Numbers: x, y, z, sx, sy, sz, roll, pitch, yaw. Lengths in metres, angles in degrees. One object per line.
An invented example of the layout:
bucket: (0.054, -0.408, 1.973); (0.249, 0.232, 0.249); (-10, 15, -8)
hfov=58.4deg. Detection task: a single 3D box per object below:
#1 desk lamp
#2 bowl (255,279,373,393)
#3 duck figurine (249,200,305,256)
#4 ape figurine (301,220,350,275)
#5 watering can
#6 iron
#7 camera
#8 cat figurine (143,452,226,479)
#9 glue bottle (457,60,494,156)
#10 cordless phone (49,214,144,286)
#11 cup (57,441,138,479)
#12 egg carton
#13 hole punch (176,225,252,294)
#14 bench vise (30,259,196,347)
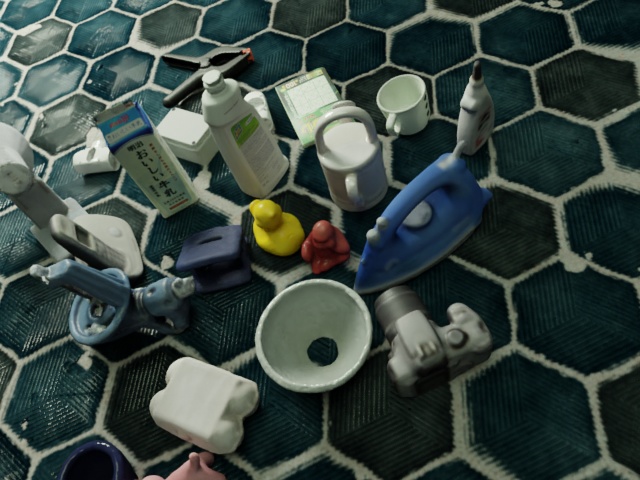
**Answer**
desk lamp: (-0.514, -0.091, 1.005); (0.202, 0.214, 0.118); (36, 73, 30)
bowl: (-0.003, 0.144, 0.813); (0.167, 0.075, 0.167); (-6, 57, 10)
duck figurine: (-0.075, -0.027, 0.932); (0.077, 0.086, 0.104); (-44, 59, -14)
ape figurine: (0.008, 0.003, 0.888); (0.077, 0.092, 0.076); (12, 62, 21)
watering can: (0.044, -0.144, 0.910); (0.101, 0.194, 0.172); (-27, 56, -3)
iron: (0.136, -0.033, 0.849); (0.258, 0.142, 0.118); (-41, 58, -13)
camera: (0.141, 0.120, 0.776); (0.143, 0.101, 0.136); (-25, 56, -2)
cat figurine: (-0.195, 0.319, 0.725); (0.128, 0.118, 0.067); (-40, 58, -12)
glue bottle: (0.249, -0.216, 0.917); (0.037, 0.173, 0.078); (28, 69, 28)
cordless phone: (-0.376, -0.007, 0.935); (0.094, 0.185, 0.147); (-29, 56, -5)
cup: (-0.290, 0.333, 0.754); (0.091, 0.095, 0.118); (26, 68, 27)
egg carton: (-0.162, 0.230, 0.802); (0.150, 0.069, 0.107); (14, 63, 22)
hole punch: (-0.173, 0.020, 0.924); (0.108, 0.091, 0.101); (-14, 56, 5)
bench vise: (-0.301, 0.072, 0.845); (0.207, 0.220, 0.121); (-29, 56, -5)
